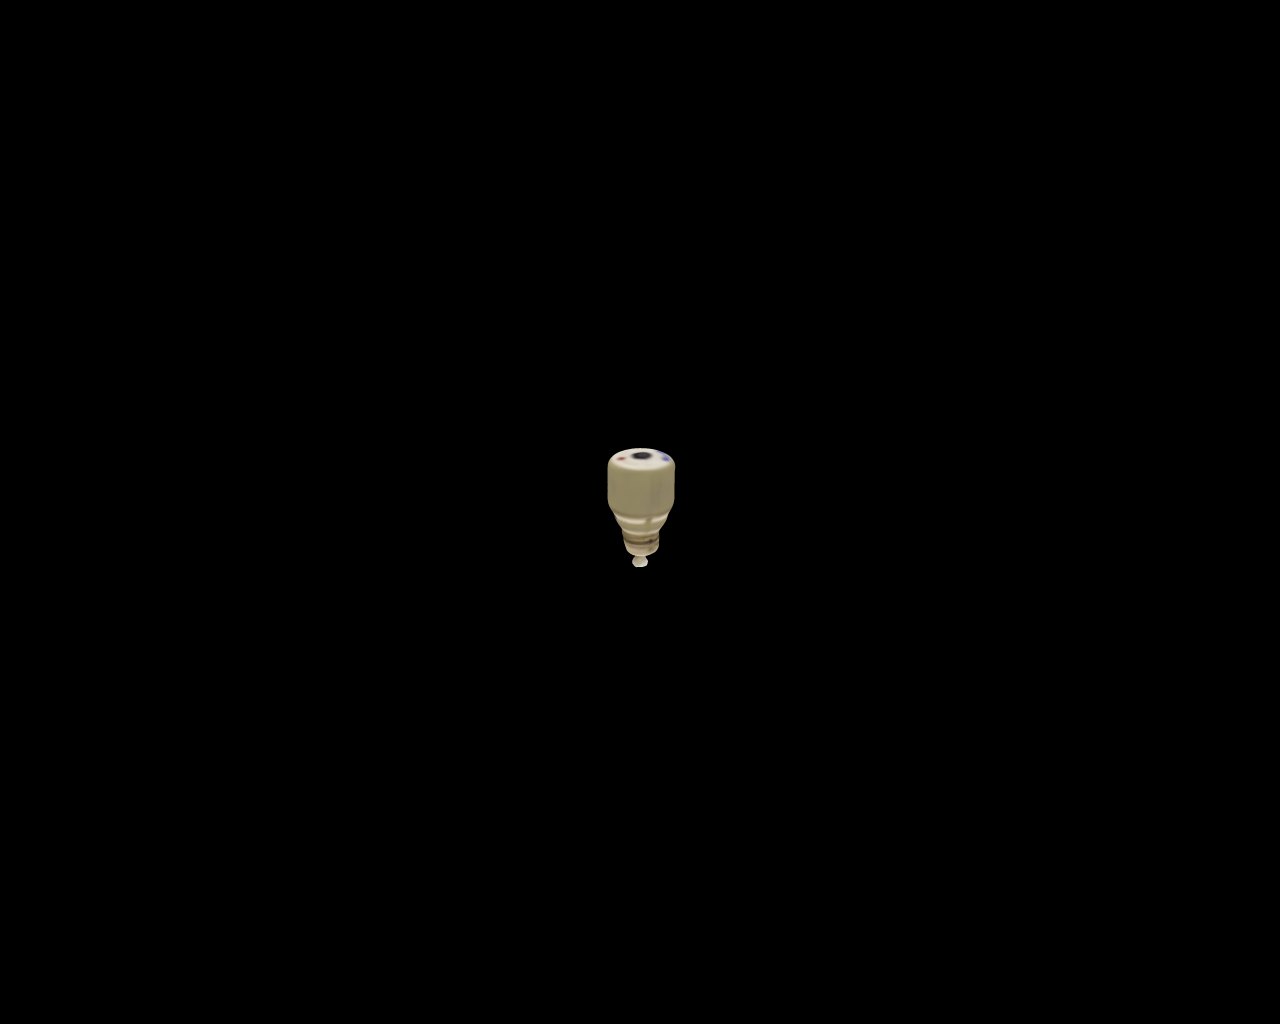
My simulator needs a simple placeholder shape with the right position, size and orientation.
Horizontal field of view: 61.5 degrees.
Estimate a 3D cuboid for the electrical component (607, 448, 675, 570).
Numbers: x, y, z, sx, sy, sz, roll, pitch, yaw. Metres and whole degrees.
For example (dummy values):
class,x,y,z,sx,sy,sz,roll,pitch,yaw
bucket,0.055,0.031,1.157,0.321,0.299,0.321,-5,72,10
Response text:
class,x,y,z,sx,sy,sz,roll,pitch,yaw
electrical component,0.001,-0.003,0.650,0.040,0.078,0.040,0,24,0
